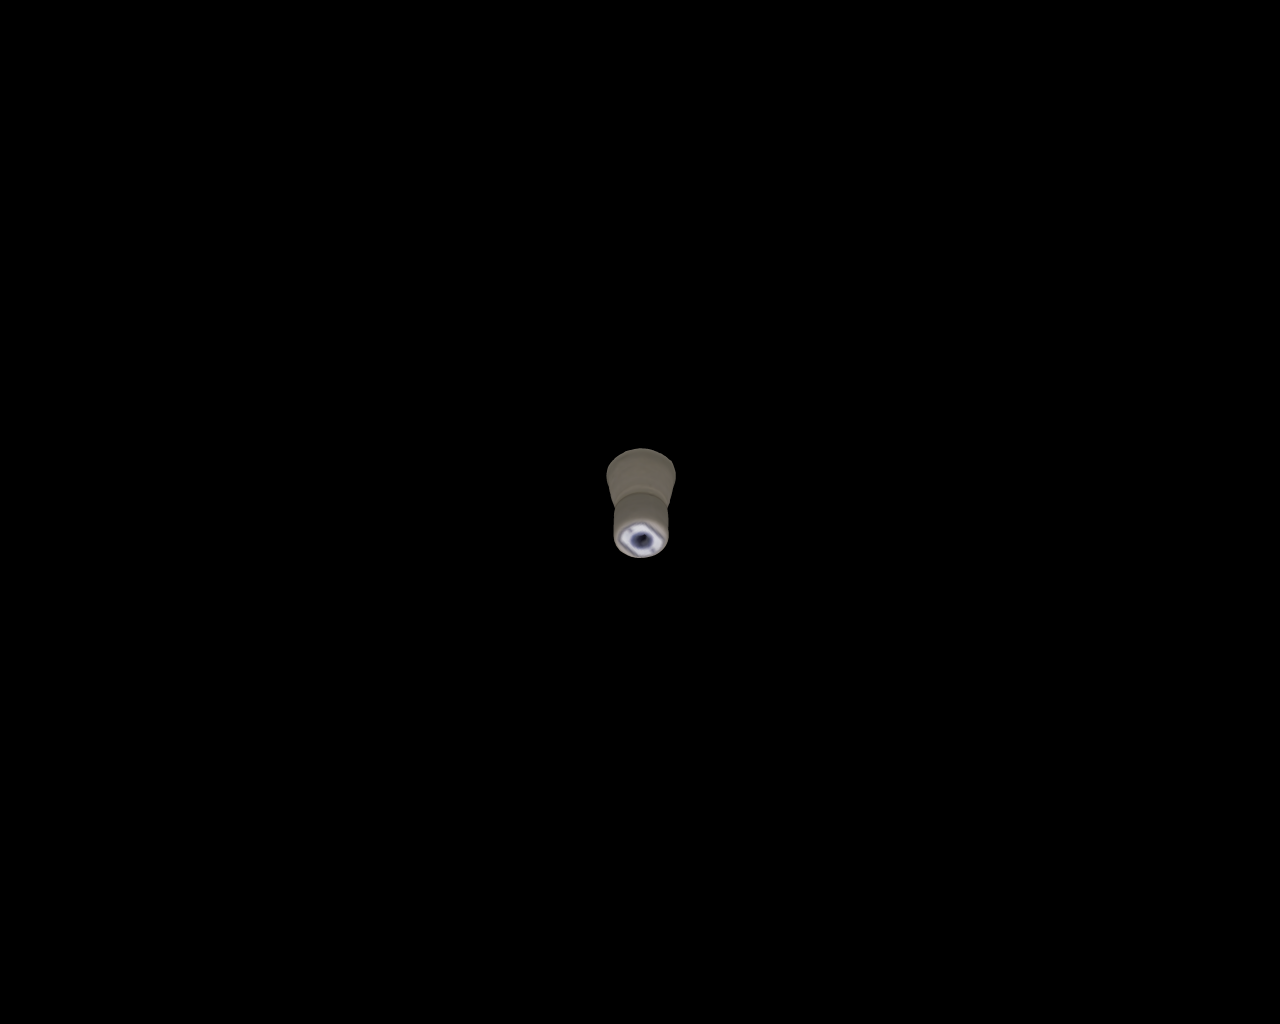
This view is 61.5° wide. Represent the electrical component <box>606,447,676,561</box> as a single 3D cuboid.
[{"bbox_3d":[0.001,-0.003,0.650,0.044,0.044,0.065,0,41,0],"label":"electrical component"}]
